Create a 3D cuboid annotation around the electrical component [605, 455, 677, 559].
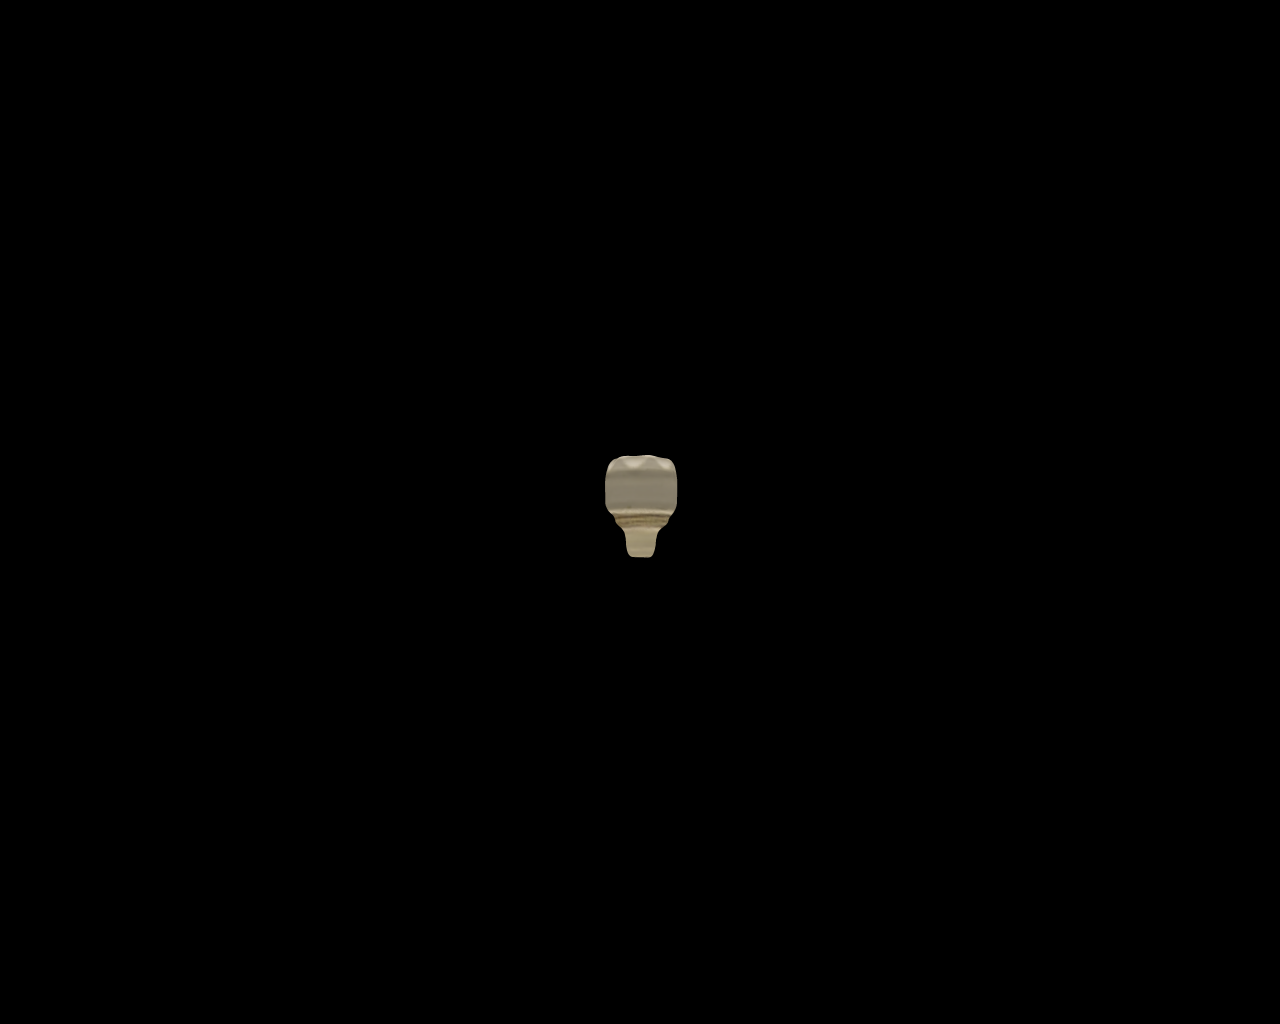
[{"bbox_3d":[0.001,-0.003,0.650,0.043,0.062,0.043,0,-5,0],"label":"electrical component"}]
